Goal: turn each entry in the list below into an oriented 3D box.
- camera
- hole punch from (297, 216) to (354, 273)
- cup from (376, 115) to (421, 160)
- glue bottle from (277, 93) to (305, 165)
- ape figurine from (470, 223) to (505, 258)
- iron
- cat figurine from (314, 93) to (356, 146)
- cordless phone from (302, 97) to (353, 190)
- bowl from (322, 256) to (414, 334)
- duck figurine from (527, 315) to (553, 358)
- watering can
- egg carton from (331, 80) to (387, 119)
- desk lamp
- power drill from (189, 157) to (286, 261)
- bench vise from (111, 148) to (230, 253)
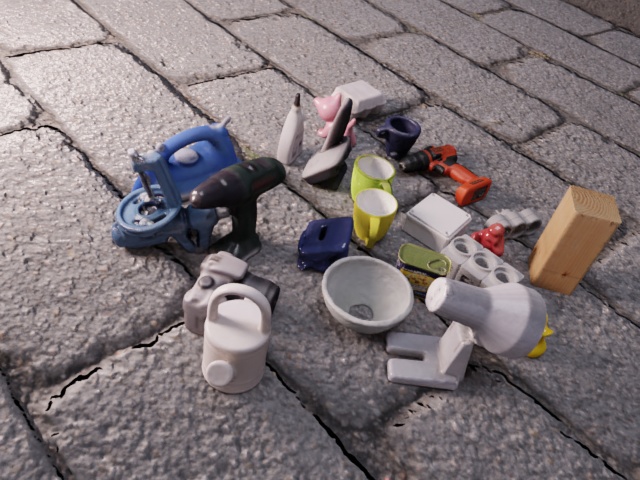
[{"bbox_3d":[-0.145,0.091,0.980,0.136,0.101,0.143,18,43,5],"label":"camera"},{"bbox_3d":[0.010,0.004,1.119,0.101,0.091,0.108,14,42,1],"label":"hole punch"},{"bbox_3d":[0.186,-0.248,1.428,0.118,0.095,0.091,-9,47,-22],"label":"cup"},{"bbox_3d":[-0.061,-0.262,1.323,0.037,0.173,0.078,24,44,12],"label":"glue bottle"},{"bbox_3d":[0.359,0.001,1.210,0.076,0.092,0.077,-21,52,-31],"label":"ape figurine"},{"bbox_3d":[-0.283,-0.169,1.191,0.259,0.141,0.118,-28,56,-36],"label":"iron"},{"bbox_3d":[0.041,-0.308,1.439,0.127,0.118,0.067,39,48,25],"label":"cat figurine"},{"bbox_3d":[0.026,-0.221,1.292,0.094,0.185,0.147,16,43,3],"label":"cordless phone"},{"bbox_3d":[0.080,0.111,1.035,0.167,0.075,0.167,7,43,-7],"label":"bowl"},{"bbox_3d":[0.384,0.154,1.058,0.078,0.086,0.104,-19,51,-30],"label":"duck figurine"},{"bbox_3d":[-0.123,0.144,0.860,0.101,0.194,0.172,0,44,-14],"label":"watering can"},{"bbox_3d":[0.103,-0.381,1.568,0.151,0.069,0.107,-27,56,-35],"label":"egg carton"},{"bbox_3d":[0.230,0.149,0.930,0.203,0.213,0.118,7,43,-7],"label":"desk lamp"},{"bbox_3d":[-0.152,-0.052,1.051,0.075,0.208,0.230,30,45,18],"label":"power drill"},{"bbox_3d":[-0.274,-0.079,1.040,0.208,0.220,0.121,-15,49,-27],"label":"bench vise"}]
